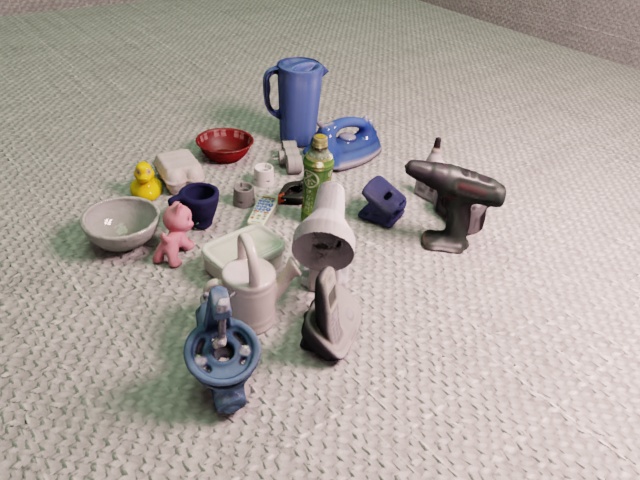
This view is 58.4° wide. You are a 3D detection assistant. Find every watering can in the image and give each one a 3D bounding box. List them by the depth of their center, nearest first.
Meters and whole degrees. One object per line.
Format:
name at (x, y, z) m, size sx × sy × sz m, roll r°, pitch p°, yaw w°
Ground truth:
watering can at (-0.124, 0.071, 1.055) m, size 0.173 × 0.194 × 0.100 m, roll -24°, pitch 45°, yaw -34°

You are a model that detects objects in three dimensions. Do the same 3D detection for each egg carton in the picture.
egg carton at (-0.364, -0.179, 1.481) m, size 0.107 × 0.069 × 0.150 m, roll -16°, pitch 41°, yaw -27°

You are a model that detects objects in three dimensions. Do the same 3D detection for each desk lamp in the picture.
desk lamp at (0.011, 0.004, 1.147) m, size 0.118 × 0.214 × 0.203 m, roll 6°, pitch 36°, yaw 2°

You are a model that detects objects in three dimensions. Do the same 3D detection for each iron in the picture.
iron at (0.082, -0.293, 1.628) m, size 0.259 × 0.141 × 0.118 m, roll -20°, pitch 43°, yaw -30°

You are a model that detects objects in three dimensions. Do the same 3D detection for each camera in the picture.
camera at (0.375, -0.099, 1.428) m, size 0.137 × 0.101 × 0.142 m, roll -13°, pitch 39°, yaw -23°

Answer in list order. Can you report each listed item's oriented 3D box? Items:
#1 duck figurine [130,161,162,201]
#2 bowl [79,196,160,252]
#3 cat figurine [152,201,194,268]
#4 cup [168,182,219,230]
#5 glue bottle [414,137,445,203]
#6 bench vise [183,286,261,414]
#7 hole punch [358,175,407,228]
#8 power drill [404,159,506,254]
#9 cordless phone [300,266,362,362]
duck figurine at (-0.436, -0.156, 1.427) m, size 0.077 × 0.086 × 0.104 m, roll -5°, pitch 37°, yaw -12°
bowl at (-0.432, -0.024, 1.254) m, size 0.167 × 0.075 × 0.167 m, roll 3°, pitch 36°, yaw -2°
cat figurine at (-0.313, -0.024, 1.230) m, size 0.067 × 0.118 × 0.128 m, roll 10°, pitch 36°, yaw 7°
cup at (-0.288, -0.070, 1.316) m, size 0.118 × 0.095 × 0.091 m, roll -15°, pitch 40°, yaw -25°
glue bottle at (0.291, -0.185, 1.476) m, size 0.037 × 0.173 × 0.077 m, roll -25°, pitch 45°, yaw -35°
bench vise at (-0.176, 0.144, 0.925) m, size 0.122 × 0.220 × 0.206 m, roll -22°, pitch 43°, yaw -31°
hole punch at (0.158, -0.097, 1.409) m, size 0.100 × 0.091 × 0.109 m, roll 21°, pitch 39°, yaw 21°
power drill at (0.292, -0.076, 1.295) m, size 0.229 × 0.208 × 0.075 m, roll 6°, pitch 36°, yaw 1°
cordless phone at (0.026, 0.109, 1.027) m, size 0.094 × 0.185 × 0.148 m, roll 14°, pitch 37°, yaw 12°
